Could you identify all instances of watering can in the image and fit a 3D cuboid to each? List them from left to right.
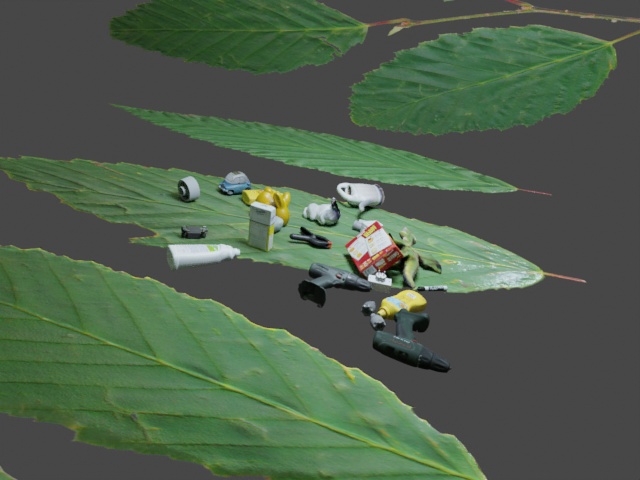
[{"bbox_3d":[0.216,-0.206,2.523,0.224,0.102,0.354,0,26,-21],"label":"watering can"}]

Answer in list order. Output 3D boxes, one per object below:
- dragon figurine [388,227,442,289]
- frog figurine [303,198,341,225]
[{"bbox_3d":[0.376,0.076,2.020,0.242,0.120,0.419,9,32,-21],"label":"dragon figurine"},{"bbox_3d":[0.007,-0.116,2.301,0.159,0.120,0.140,-24,31,12],"label":"frog figurine"}]
